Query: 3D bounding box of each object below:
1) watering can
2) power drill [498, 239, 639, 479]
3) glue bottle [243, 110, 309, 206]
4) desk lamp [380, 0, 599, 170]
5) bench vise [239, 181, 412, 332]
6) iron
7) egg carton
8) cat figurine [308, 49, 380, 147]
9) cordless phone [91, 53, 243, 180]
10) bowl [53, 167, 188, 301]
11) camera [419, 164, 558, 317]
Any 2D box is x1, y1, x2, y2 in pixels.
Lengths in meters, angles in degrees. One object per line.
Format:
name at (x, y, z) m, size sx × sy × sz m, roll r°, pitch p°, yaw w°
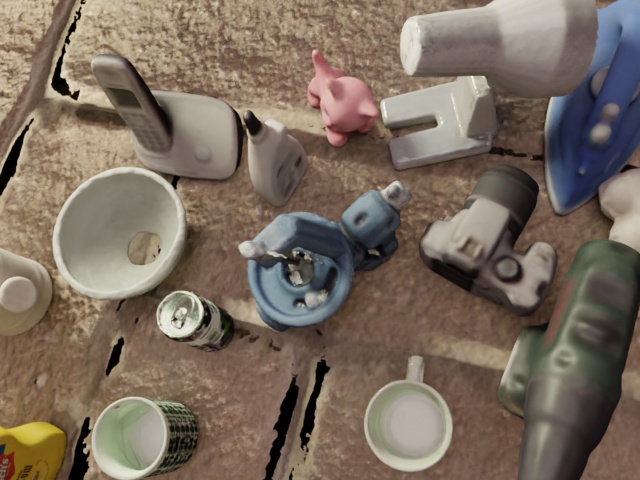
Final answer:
watering can at (-0.401, 0.045, 0.657) m, size 0.172 × 0.194 × 0.101 m, roll -9°, pitch 71°, yaw 7°
power drill at (0.220, 0.120, 0.520) m, size 0.075 × 0.209 × 0.230 m, roll 21°, pitch 77°, yaw 16°
glue bottle at (-0.057, -0.102, 0.655) m, size 0.037 × 0.173 × 0.078 m, roll 28°, pitch 79°, yaw 17°
desk lamp at (0.167, -0.176, 0.619) m, size 0.203 × 0.214 × 0.118 m, roll -13°, pitch 71°, yaw 6°
bench vise at (-0.004, -0.004, 0.591) m, size 0.121 × 0.220 × 0.207 m, roll 32°, pitch 80°, yaw 18°
iron at (0.321, -0.161, 0.627) m, size 0.118 × 0.141 × 0.258 m, roll 21°, pitch 77°, yaw 15°
egg carton at (0.382, -0.030, 0.614) m, size 0.150 × 0.069 × 0.107 m, roll -8°, pitch 72°, yaw 7°
cat figurine at (0.024, -0.175, 0.694) m, size 0.067 × 0.118 × 0.127 m, roll -28°, pitch 70°, yaw 1°
cordless phone at (-0.177, -0.149, 0.684) m, size 0.147 × 0.185 × 0.094 m, roll 6°, pitch 74°, yaw 12°
bowl at (-0.233, -0.001, 0.706) m, size 0.167 × 0.075 × 0.167 m, roll -3°, pitch 72°, yaw 9°
camera at (0.197, -0.009, 0.622) m, size 0.143 × 0.101 × 0.137 m, roll 29°, pitch 80°, yaw 17°
